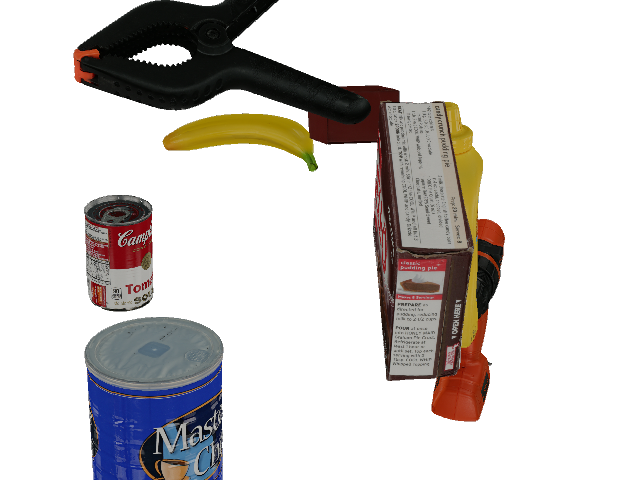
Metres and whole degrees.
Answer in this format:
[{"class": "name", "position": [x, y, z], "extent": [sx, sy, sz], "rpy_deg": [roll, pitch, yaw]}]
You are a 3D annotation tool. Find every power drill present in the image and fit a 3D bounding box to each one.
[{"class": "power drill", "position": [0.153, 0.090, 1.104], "extent": [0.057, 0.188, 0.184], "rpy_deg": [11, 27, 13]}]

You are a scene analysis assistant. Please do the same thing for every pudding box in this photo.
[{"class": "pudding box", "position": [0.048, -0.001, 0.528], "extent": [0.039, 0.090, 0.113], "rpy_deg": [-3, 43, -2]}]

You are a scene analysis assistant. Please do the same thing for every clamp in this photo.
[{"class": "clamp", "position": [-0.072, -0.134, 0.785], "extent": [0.209, 0.165, 0.036], "rpy_deg": [-17, -28, -19]}]

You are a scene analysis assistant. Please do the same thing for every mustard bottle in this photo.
[{"class": "mustard bottle", "position": [0.098, -0.016, 0.847], "extent": [0.058, 0.192, 0.096], "rpy_deg": [-2, 26, -1]}]

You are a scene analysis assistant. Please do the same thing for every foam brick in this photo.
[{"class": "foam brick", "position": [0.032, -0.123, 1.040], "extent": [0.078, 0.051, 0.053], "rpy_deg": [-4, 15, -20]}]

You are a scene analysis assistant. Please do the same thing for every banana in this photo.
[{"class": "banana", "position": [-0.090, -0.126, 1.289], "extent": [0.198, 0.037, 0.069], "rpy_deg": [8, 40, 15]}]

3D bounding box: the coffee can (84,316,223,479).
[{"class": "coffee can", "position": [-0.126, 0.144, 0.822], "extent": [0.103, 0.140, 0.103], "rpy_deg": [2, 23, -1]}]

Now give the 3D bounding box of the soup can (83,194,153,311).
[{"class": "soup can", "position": [-0.206, 0.013, 1.092], "extent": [0.068, 0.102, 0.068], "rpy_deg": [3, 26, -1]}]
